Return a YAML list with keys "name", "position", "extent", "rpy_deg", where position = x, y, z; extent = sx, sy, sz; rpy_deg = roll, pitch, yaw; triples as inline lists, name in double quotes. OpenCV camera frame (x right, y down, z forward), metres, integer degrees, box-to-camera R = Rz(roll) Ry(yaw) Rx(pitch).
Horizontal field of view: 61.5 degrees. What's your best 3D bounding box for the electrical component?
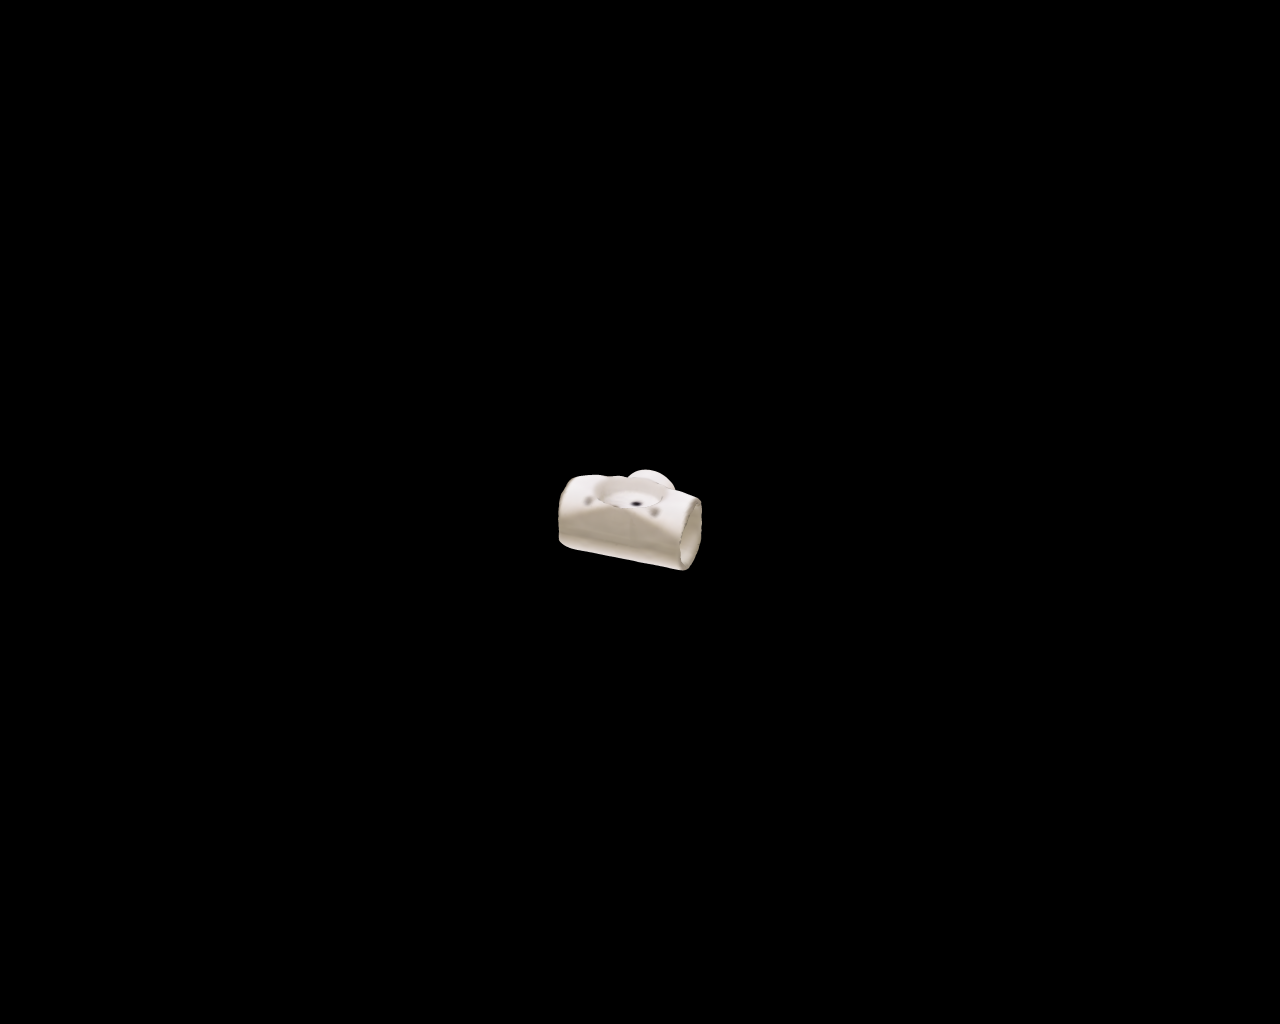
- name: "electrical component"
  position: [0.001, -0.003, 0.650]
  extent: [0.077, 0.044, 0.079]
  rpy_deg: [11, 32, 18]
